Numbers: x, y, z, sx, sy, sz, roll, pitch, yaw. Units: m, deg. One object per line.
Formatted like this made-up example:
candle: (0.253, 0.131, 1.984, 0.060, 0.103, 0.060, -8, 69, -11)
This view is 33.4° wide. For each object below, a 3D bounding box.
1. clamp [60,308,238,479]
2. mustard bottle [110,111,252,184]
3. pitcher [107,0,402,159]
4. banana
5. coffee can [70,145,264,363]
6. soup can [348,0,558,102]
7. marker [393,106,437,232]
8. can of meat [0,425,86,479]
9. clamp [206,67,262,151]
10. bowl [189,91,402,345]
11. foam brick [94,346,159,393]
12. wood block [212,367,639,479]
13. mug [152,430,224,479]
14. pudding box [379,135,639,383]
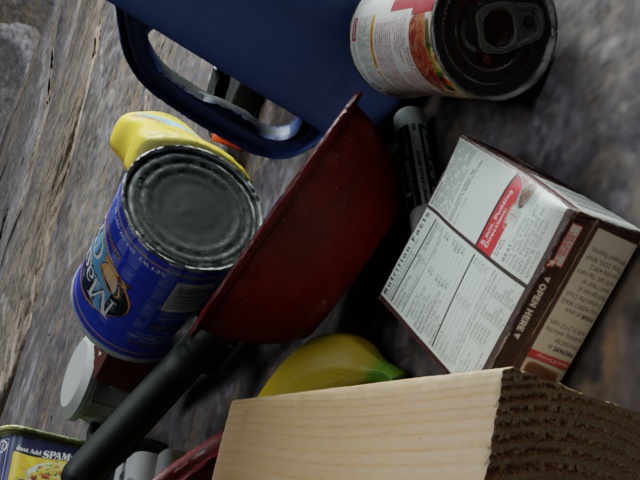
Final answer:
clamp: (-0.081, 0.073, 0.690, 0.210, 0.036, 0.164, -47, 2, 23)
mustard bottle: (-0.126, -0.071, 0.894, 0.058, 0.096, 0.192, -67, 23, 7)
pitcher: (-0.058, -0.158, 0.631, 0.145, 0.242, 0.149, -9, 57, 67)
banana: (-0.021, 0.112, 0.589, 0.198, 0.037, 0.069, -54, 26, 31)
coffee can: (-0.113, 0.013, 0.771, 0.141, 0.102, 0.103, 129, 152, -48)
soup can: (0.064, -0.105, 0.544, 0.102, 0.068, 0.068, 19, 88, 67)
marker: (0.054, -0.026, 0.563, 0.020, 0.020, 0.121, -50, 30, 37)
can of meat: (-0.227, 0.209, 0.880, 0.058, 0.102, 0.084, -41, 38, 46)
clamp: (-0.075, -0.153, 0.924, 0.120, 0.039, 0.171, -29, 46, 61)
bowl: (-0.004, 0.001, 0.579, 0.162, 0.055, 0.162, -55, 2, 2)
foam brick: (-0.147, 0.079, 0.873, 0.078, 0.051, 0.053, -59, 25, 22)
wood block: (0.035, 0.110, 0.405, 0.206, 0.090, 0.091, -22, 51, 61)
mug: (-0.051, 0.149, 0.537, 0.093, 0.081, 0.117, -34, -1, -26)
pudding box: (0.076, 0.013, 0.460, 0.090, 0.039, 0.113, -64, 22, 11)
